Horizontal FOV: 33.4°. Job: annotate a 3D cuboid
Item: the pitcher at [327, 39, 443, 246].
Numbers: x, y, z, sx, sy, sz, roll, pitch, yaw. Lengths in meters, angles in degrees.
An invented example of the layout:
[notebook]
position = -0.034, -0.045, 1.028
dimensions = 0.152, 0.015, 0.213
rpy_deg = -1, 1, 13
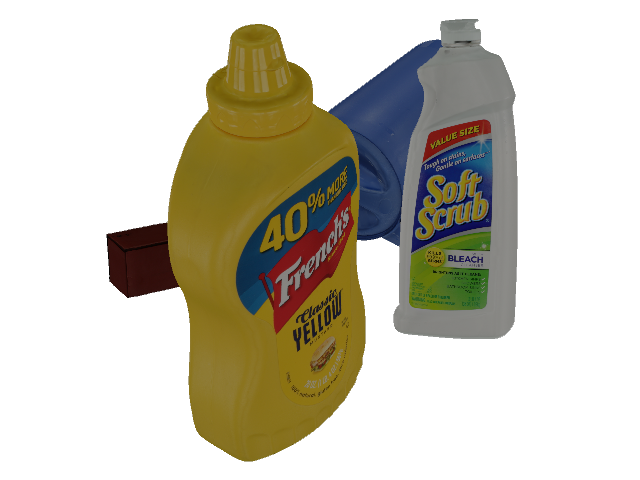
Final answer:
[pitcher]
position = 0.089, -0.108, 1.123
dimensions = 0.145, 0.149, 0.242
rpy_deg = 14, 40, 30

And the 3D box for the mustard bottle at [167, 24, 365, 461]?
[mustard bottle]
position = -0.021, -0.001, 0.451
dimensions = 0.058, 0.192, 0.096
rpy_deg = 26, 46, 32

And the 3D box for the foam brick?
[foam brick]
position = -0.166, 0.017, 1.058
dimensions = 0.078, 0.051, 0.053
rpy_deg = -12, 23, -28

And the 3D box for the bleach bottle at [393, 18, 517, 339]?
[bleach bottle]
position = 0.107, -0.049, 0.858
dimensions = 0.103, 0.251, 0.068
rpy_deg = 2, 15, 21
